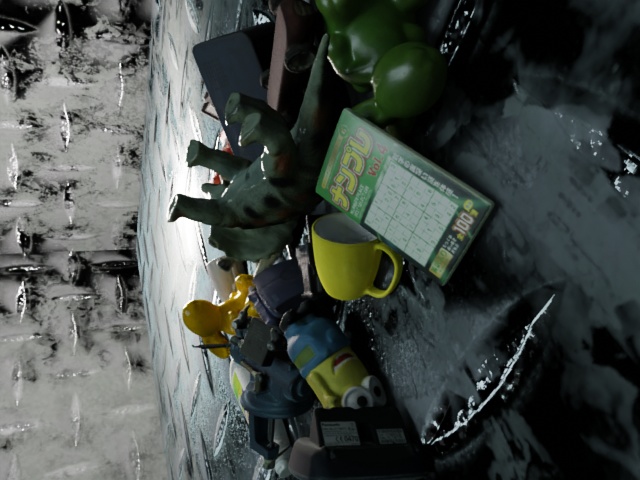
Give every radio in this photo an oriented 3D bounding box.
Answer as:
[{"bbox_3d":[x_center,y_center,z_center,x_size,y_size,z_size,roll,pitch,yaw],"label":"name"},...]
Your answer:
[{"bbox_3d":[-0.089,-0.198,0.806,0.131,0.073,0.229,-1,119,42],"label":"radio"}]

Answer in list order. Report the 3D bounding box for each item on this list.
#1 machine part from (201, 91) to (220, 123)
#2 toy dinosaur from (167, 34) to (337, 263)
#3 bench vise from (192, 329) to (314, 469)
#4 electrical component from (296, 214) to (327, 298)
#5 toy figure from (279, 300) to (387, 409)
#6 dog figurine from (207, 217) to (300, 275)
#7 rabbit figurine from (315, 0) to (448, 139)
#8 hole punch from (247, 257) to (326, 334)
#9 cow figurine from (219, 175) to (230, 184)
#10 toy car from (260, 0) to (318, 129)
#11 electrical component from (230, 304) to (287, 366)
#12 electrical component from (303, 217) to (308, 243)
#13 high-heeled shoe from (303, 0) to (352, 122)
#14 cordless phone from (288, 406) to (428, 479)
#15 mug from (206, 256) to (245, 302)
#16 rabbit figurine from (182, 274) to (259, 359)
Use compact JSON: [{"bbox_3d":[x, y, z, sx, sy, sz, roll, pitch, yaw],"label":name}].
[{"bbox_3d":[-0.177,-0.320,1.075,0.179,0.056,0.179,-46,30,37],"label":"machine part"},{"bbox_3d":[-0.055,-0.079,0.669,0.405,0.192,0.131,-24,55,47],"label":"toy dinosaur"},{"bbox_3d":[-0.096,0.259,0.899,0.224,0.129,0.240,11,103,39],"label":"bench vise"},{"bbox_3d":[0.009,0.020,0.744,0.048,0.075,0.119,162,107,-66],"label":"electrical component"},{"bbox_3d":[0.015,0.167,0.701,0.180,0.082,0.089,50,162,23],"label":"toy figure"},{"bbox_3d":[-0.094,-0.038,0.935,0.190,0.121,0.172,-56,37,14],"label":"dog figurine"},{"bbox_3d":[0.063,-0.175,0.551,0.170,0.121,0.159,-114,26,-45],"label":"rabbit figurine"},{"bbox_3d":[-0.038,0.078,0.809,0.142,0.116,0.092,46,124,56],"label":"hole punch"},{"bbox_3d":[-0.139,-0.091,0.995,0.194,0.127,0.085,119,138,-53],"label":"cow figurine"},{"bbox_3d":[-0.036,-0.203,0.642,0.202,0.053,0.089,112,141,-67],"label":"toy car"},{"bbox_3d":[-0.094,0.147,0.820,0.102,0.045,0.078,30,94,34],"label":"electrical component"},{"bbox_3d":[-0.002,-0.002,0.824,0.094,0.021,0.063,-137,50,-56],"label":"electrical component"},{"bbox_3d":[-0.026,-0.225,0.736,0.145,0.086,0.248,19,94,30],"label":"high-heeled shoe"},{"bbox_3d":[0.027,0.285,0.629,0.089,0.146,0.184,-111,34,-50],"label":"cordless phone"},{"bbox_3d":[-0.197,0.090,1.204,0.109,0.081,0.107,-33,74,56],"label":"mug"},{"bbox_3d":[-0.194,0.152,1.079,0.122,0.173,0.162,59,139,40],"label":"rabbit figurine"}]
